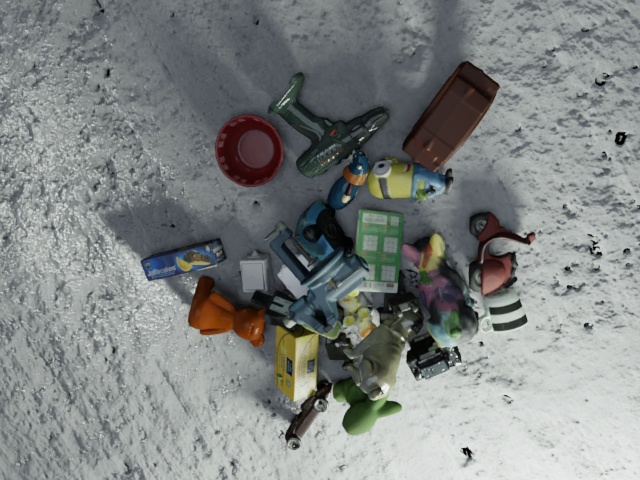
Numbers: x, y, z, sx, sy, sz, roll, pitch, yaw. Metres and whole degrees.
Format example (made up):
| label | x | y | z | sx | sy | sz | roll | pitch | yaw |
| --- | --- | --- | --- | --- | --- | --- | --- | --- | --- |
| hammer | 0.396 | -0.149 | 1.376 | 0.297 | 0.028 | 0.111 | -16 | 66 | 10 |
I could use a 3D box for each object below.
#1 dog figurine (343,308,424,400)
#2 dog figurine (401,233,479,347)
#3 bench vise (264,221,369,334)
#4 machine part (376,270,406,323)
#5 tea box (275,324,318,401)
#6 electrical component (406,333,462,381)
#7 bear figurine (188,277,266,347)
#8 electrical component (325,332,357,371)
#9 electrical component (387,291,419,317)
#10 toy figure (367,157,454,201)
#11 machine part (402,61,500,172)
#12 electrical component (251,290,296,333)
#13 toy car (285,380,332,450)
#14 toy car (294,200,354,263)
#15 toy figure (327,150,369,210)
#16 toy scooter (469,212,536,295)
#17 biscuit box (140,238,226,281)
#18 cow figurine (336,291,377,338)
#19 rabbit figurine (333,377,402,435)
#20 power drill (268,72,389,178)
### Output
| label | x | y | z | sx | sy | sz | roll | pitch | yaw |
| --- | --- | --- | --- | --- | --- | --- | --- | --- | --- |
| dog figurine | 0.158 | 0.239 | 1.172 | 0.121 | 0.172 | 0.190 | 34 | 109 | -34 |
| dog figurine | 0.253 | 0.095 | 1.152 | 0.108 | 0.192 | 0.219 | -21 | 114 | 20 |
| bench vise | -0.027 | 0.070 | 1.128 | 0.223 | 0.129 | 0.240 | -39 | 94 | 24 |
| machine part | 0.173 | 0.139 | 1.251 | 0.084 | 0.039 | 0.138 | 6 | 108 | 16 |
| tea box | -0.059 | 0.290 | 1.306 | 0.098 | 0.068 | 0.169 | 22 | 114 | 54 |
| electrical component | 0.256 | 0.259 | 1.213 | 0.115 | 0.134 | 0.058 | -29 | 99 | 19 |
| bear figurine | -0.221 | 0.180 | 1.326 | 0.196 | 0.132 | 0.120 | 10 | 109 | -9 |
| electrical component | 0.051 | 0.266 | 1.300 | 0.078 | 0.045 | 0.102 | -1 | 121 | 14 |
| electrical component | 0.179 | 0.138 | 1.177 | 0.063 | 0.094 | 0.021 | -16 | 109 | -4 |
| toy figure | 0.191 | -0.125 | 1.153 | 0.180 | 0.082 | 0.089 | 9 | 104 | 8 |
| machine part | 0.251 | -0.238 | 1.043 | 0.087 | 0.201 | 0.201 | 36 | 109 | -1 |
| electrical component | -0.103 | 0.161 | 1.263 | 0.119 | 0.075 | 0.047 | 15 | 145 | 11 |
| toy car | -0.031 | 0.435 | 1.349 | 0.053 | 0.089 | 0.202 | 31 | 111 | -1 |
| toy car | -0.003 | -0.004 | 1.227 | 0.103 | 0.109 | 0.161 | -17 | 118 | 41 |
| toy figure | 0.066 | -0.132 | 1.172 | 0.064 | 0.058 | 0.154 | 55 | 135 | 21 |
| toy scooter | 0.390 | 0.031 | 1.154 | 0.135 | 0.075 | 0.183 | 1 | 100 | 11 |
| biscuit box | -0.339 | 0.050 | 1.330 | 0.203 | 0.063 | 0.059 | -14 | 100 | 16 |
| cow figurine | 0.080 | 0.149 | 1.255 | 0.068 | 0.098 | 0.167 | -23 | 118 | 12 |
| rabbit figurine | 0.112 | 0.396 | 1.264 | 0.159 | 0.170 | 0.121 | -25 | 99 | 18 |
| power drill | 0.006 | -0.263 | 1.164 | 0.207 | 0.086 | 0.232 | 43 | 112 | -9 |
